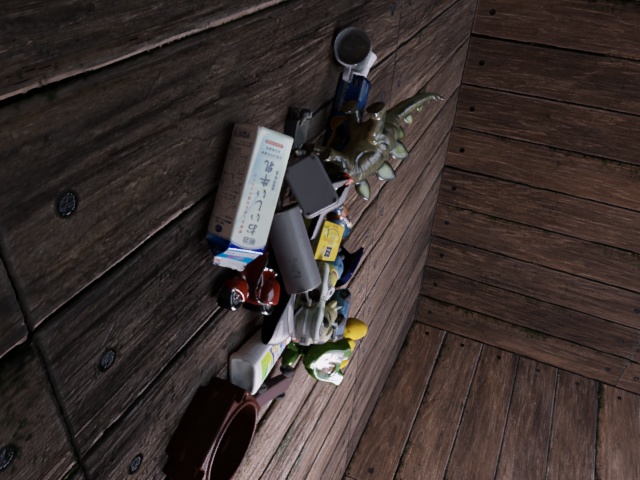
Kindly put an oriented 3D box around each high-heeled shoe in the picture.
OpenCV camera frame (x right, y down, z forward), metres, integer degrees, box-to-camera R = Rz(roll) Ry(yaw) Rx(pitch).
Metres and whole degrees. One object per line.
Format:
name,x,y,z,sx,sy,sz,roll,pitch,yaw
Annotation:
high-heeled shoe,-0.092,0.096,1.135,0.145,0.086,0.248,-34,122,-47

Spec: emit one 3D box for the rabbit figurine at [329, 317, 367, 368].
rabbit figurine,0.063,0.290,1.628,0.173,0.163,0.121,-27,133,-36

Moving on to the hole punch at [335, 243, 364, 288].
hole punch,0.071,0.074,1.577,0.115,0.092,0.142,89,22,-51

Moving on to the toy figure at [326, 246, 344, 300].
toy figure,0.010,0.092,1.424,0.082,0.089,0.180,46,39,-20

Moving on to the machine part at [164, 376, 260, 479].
machine part,-0.203,0.389,1.058,0.201,0.087,0.201,75,37,-55

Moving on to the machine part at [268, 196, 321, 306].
machine part,-0.055,0.018,1.075,0.079,0.079,0.243,-36,113,-61

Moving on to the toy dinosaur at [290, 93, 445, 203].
toy dinosaur,0.115,-0.222,1.223,0.471,0.105,0.198,-43,136,-10

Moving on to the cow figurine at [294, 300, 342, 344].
cow figurine,-0.005,0.204,1.391,0.195,0.127,0.085,-102,-154,-75

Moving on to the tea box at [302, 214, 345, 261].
tea box,-0.003,-0.004,1.323,0.169,0.068,0.098,7,99,-72

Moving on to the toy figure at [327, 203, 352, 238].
toy figure,0.045,-0.065,1.419,0.154,0.064,0.058,72,3,-53

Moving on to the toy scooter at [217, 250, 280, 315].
toy scooter,-0.125,0.073,1.034,0.183,0.075,0.135,29,77,-66

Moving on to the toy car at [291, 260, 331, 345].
toy car,-0.022,0.145,1.261,0.056,0.074,0.201,54,44,-67

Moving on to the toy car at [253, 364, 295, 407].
toy car,-0.127,0.362,1.304,0.202,0.053,0.089,-12,122,-65

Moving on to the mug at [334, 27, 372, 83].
mug,0.076,-0.401,1.190,0.107,0.081,0.109,-20,119,-79

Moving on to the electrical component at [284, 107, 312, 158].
electrical component,-0.042,-0.211,1.068,0.078,0.045,0.102,-20,125,-66

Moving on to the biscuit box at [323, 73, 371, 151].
biscuit box,0.061,-0.288,1.272,0.059,0.063,0.202,-5,110,-70

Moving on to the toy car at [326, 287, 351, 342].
toy car,0.031,0.209,1.546,0.162,0.103,0.109,-69,167,-46

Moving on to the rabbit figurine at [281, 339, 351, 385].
rabbit figurine,-0.025,0.301,1.425,0.159,0.170,0.121,3,104,-29
